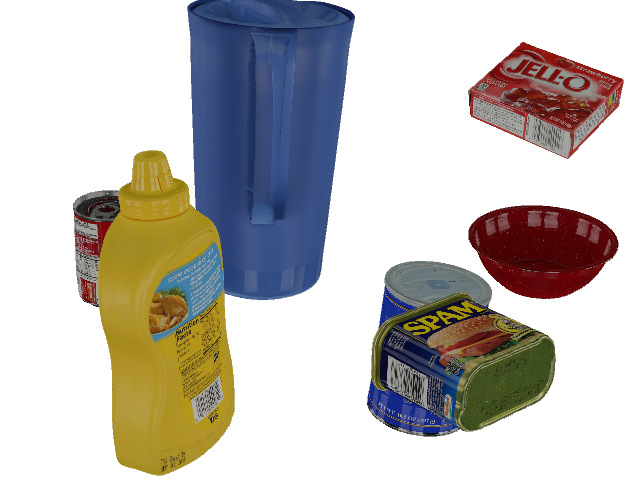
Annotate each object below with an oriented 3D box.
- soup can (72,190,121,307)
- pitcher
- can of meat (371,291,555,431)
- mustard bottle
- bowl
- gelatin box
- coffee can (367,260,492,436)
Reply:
[{"bbox_3d":[-0.214,0.009,1.082,0.068,0.102,0.068,2,27,-1],"label":"soup can"},{"bbox_3d":[-0.046,-0.074,0.882,0.145,0.243,0.148,21,28,36],"label":"pitcher"},{"bbox_3d":[0.100,0.084,0.740,0.101,0.057,0.084,-16,28,-37],"label":"can of meat"},{"bbox_3d":[-0.094,0.039,0.647,0.058,0.192,0.096,10,26,26],"label":"mustard bottle"},{"bbox_3d":[0.243,0.018,1.177,0.162,0.055,0.162,-1,28,0],"label":"bowl"},{"bbox_3d":[0.166,-0.107,0.793,0.089,0.030,0.073,29,55,30],"label":"gelatin box"},{"bbox_3d":[0.105,0.104,1.042,0.103,0.140,0.103,6,23,-3],"label":"coffee can"}]
